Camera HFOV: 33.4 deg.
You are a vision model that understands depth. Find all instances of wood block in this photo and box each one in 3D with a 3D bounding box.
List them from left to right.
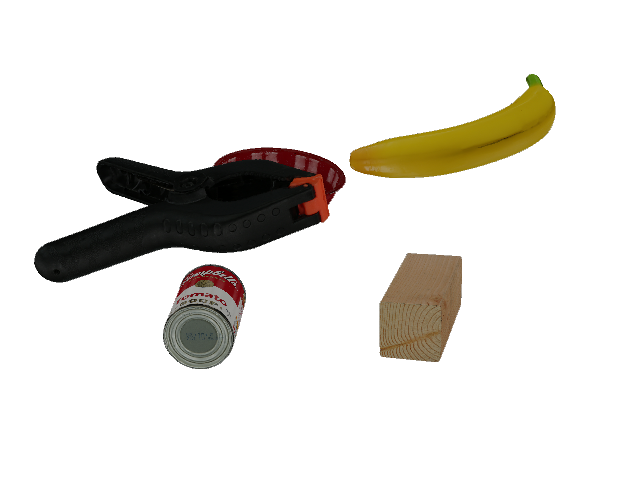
[{"bbox_3d":[0.155,0.097,1.612,0.091,0.090,0.205,4,20,15],"label":"wood block"}]

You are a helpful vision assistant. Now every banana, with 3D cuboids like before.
[{"bbox_3d":[0.120,-0.083,0.848,0.197,0.037,0.070,-23,28,-24],"label":"banana"}]

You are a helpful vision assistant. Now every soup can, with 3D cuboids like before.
[{"bbox_3d":[-0.111,0.073,1.029,0.068,0.068,0.102,0,20,3],"label":"soup can"}]

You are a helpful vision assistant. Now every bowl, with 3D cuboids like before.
[{"bbox_3d":[-0.052,-0.059,1.301,0.162,0.055,0.162,5,26,-3],"label":"bowl"}]

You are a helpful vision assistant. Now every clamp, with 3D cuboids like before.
[{"bbox_3d":[-0.084,-0.014,0.636,0.172,0.039,0.120,-1,40,23],"label":"clamp"}]
